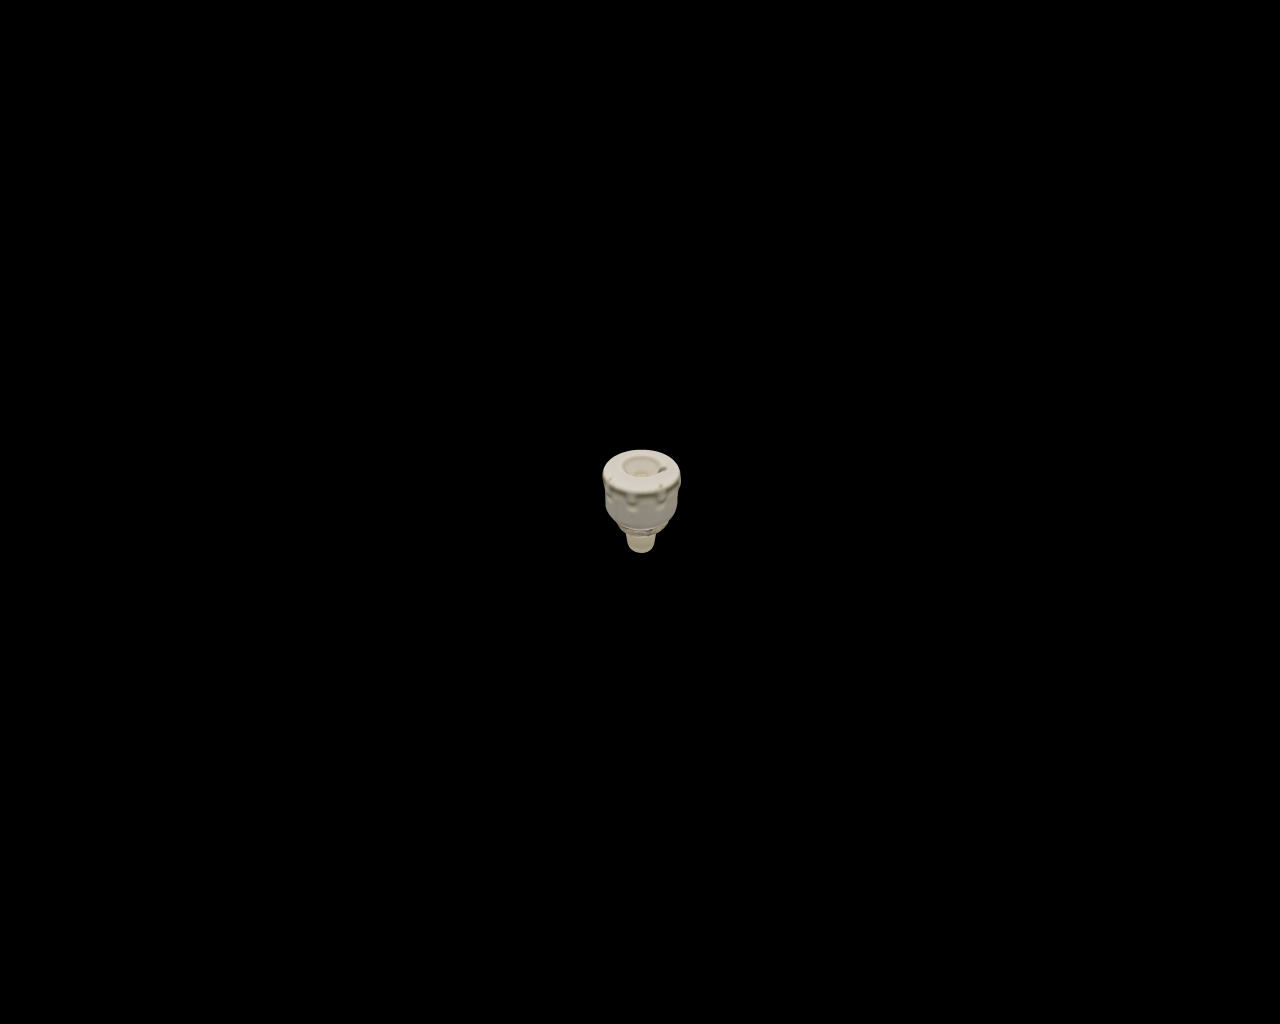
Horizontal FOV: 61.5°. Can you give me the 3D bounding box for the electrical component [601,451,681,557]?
[{"bbox_3d":[0.001,-0.003,0.650,0.048,0.062,0.048,0,34,0],"label":"electrical component"}]
